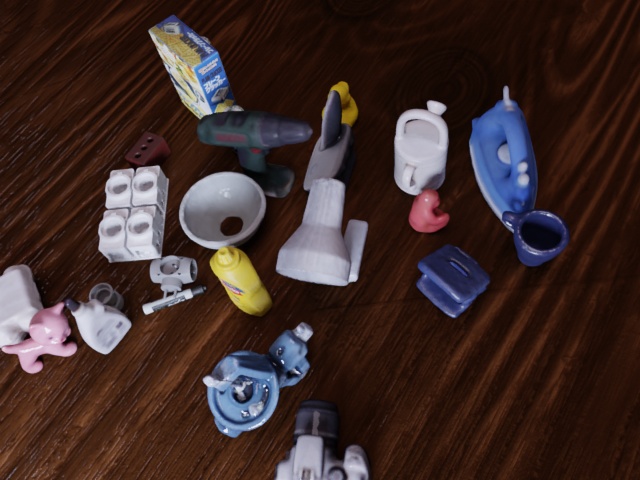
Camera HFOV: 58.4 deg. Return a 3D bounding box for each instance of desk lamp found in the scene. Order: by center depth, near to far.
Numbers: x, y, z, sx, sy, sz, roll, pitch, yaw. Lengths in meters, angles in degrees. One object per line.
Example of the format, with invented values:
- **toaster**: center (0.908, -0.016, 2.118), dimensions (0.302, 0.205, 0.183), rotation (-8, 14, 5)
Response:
- **desk lamp**: center (0.009, 0.004, 0.980), dimensions (0.117, 0.214, 0.203), rotation (8, 63, 11)

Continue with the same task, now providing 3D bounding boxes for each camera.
- **camera**: center (0.008, 0.317, 0.876), dimensions (0.143, 0.101, 0.137), rotation (2, 62, 8)

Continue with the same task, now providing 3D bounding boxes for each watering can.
- **watering can**: center (0.189, -0.183, 1.069), dimensions (0.101, 0.194, 0.173), rotation (-1, 62, 7)

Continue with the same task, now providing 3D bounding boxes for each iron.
- **iron**: center (0.357, -0.153, 1.063), dimensions (0.118, 0.141, 0.258), rotation (-6, 61, 4)

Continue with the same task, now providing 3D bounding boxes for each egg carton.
- **egg carton**: center (-0.574, 0.122, 1.071), dimensions (0.107, 0.069, 0.150), rotation (-30, 62, -9)

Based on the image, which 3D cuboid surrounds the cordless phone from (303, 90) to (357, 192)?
- **cordless phone**: center (0.013, -0.184, 1.097), dimensions (0.094, 0.185, 0.147), rotation (7, 63, 11)

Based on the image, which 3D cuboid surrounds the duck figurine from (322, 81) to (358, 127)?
- **duck figurine**: center (0.040, -0.284, 1.204), dimensions (0.077, 0.086, 0.104), rotation (11, 64, 13)

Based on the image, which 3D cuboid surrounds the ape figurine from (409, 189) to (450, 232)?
- **ape figurine**: center (0.201, -0.060, 1.060), dimensions (0.076, 0.092, 0.077), rotation (-21, 61, -4)

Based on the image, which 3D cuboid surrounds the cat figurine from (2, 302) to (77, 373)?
- **cat figurine**: center (-0.491, 0.168, 1.008), dimensions (0.128, 0.118, 0.067), rotation (-29, 62, -8)

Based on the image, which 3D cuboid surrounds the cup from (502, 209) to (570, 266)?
- **cup**: center (0.367, 0.000, 1.006), dimensions (0.117, 0.095, 0.092), rotation (32, 70, 21)

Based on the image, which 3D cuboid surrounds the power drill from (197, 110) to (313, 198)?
- **power drill**: center (-0.111, -0.170, 1.091), dimensions (0.229, 0.209, 0.076), rotation (11, 64, 13)

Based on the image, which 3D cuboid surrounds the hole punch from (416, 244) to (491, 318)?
- **hole punch**: center (0.230, 0.060, 0.993), dimensions (0.101, 0.091, 0.108), rotation (-41, 65, -14)

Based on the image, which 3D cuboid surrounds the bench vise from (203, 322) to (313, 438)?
- **bench vise**: center (-0.105, 0.195, 0.888), dimensions (0.121, 0.220, 0.207), rotation (21, 67, 18)

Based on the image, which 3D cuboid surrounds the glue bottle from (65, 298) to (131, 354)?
- **glue bottle**: center (-0.388, 0.136, 0.981), dimensions (0.037, 0.173, 0.078), rotation (30, 69, 21)

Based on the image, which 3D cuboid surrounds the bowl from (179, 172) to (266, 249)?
- **bowl**: center (-0.181, -0.045, 1.109), dimensions (0.167, 0.075, 0.167), rotation (-3, 62, 6)
